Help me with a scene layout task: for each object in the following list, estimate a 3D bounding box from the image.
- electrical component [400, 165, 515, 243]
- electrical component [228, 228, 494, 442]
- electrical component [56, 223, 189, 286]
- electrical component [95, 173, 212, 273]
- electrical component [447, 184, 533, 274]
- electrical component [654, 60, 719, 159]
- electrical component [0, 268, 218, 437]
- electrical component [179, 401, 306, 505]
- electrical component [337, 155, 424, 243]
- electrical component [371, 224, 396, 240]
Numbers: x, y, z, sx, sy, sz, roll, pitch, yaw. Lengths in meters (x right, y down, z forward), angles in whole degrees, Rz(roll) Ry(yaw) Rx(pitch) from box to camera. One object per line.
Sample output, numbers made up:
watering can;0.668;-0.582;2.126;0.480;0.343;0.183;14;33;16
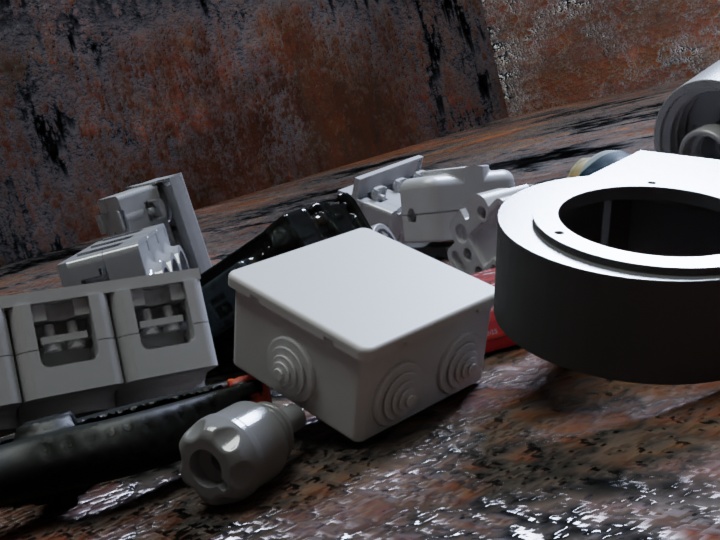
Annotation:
electrical component;0.084;-0.057;0.918;0.095;0.059;0.054;-8;4;-27
electrical component;0.001;0.027;0.484;0.100;0.048;0.100;27;33;38
electrical component;-0.156;0.021;0.757;0.062;0.089;0.150;-15;8;-2
electrical component;-0.161;-0.009;0.868;0.063;0.121;0.079;-24;12;-35
electrical component;0.101;-0.025;0.709;0.057;0.058;0.078;-15;-19;-30
electrical component;0.240;-0.080;0.693;0.060;0.108;0.108;-26;13;-30
electrical component;-0.161;0.049;0.567;0.150;0.061;0.089;-9;-11;-27
electrical component;-0.043;0.068;0.430;0.035;0.035;0.061;-10;7;32
electrical component;0.033;-0.058;1.032;0.063;0.078;0.121;23;26;25
electrical component;0.000;0.000;0.755;0.047;0.055;0.055;-15;7;23
